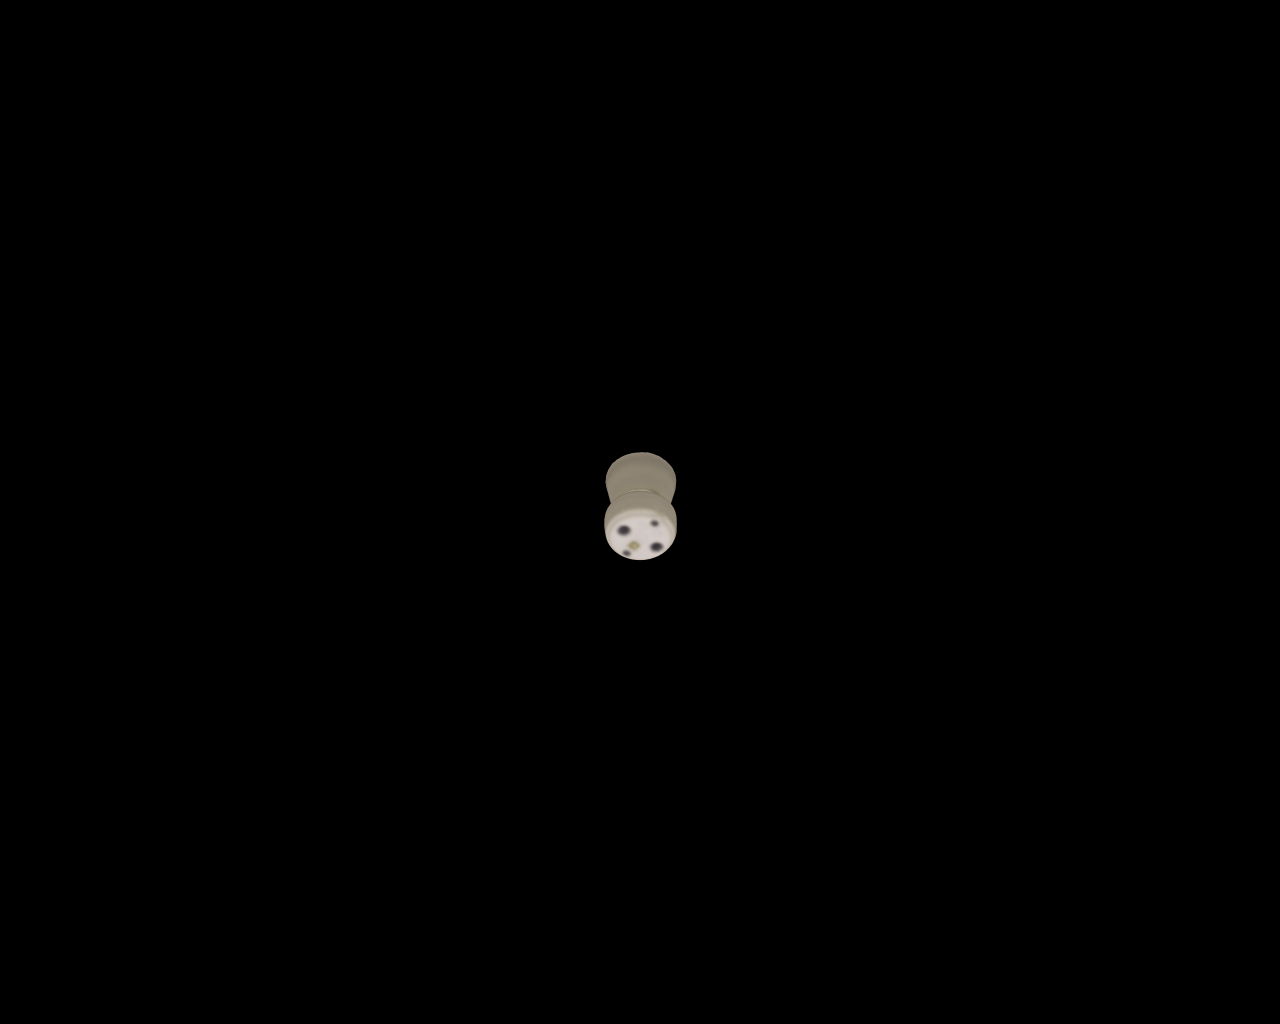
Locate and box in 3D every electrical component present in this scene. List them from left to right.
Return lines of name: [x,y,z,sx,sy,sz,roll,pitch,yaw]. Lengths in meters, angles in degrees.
electrical component: [0.001,-0.003,0.650,0.045,0.044,0.055,0,42,0]
